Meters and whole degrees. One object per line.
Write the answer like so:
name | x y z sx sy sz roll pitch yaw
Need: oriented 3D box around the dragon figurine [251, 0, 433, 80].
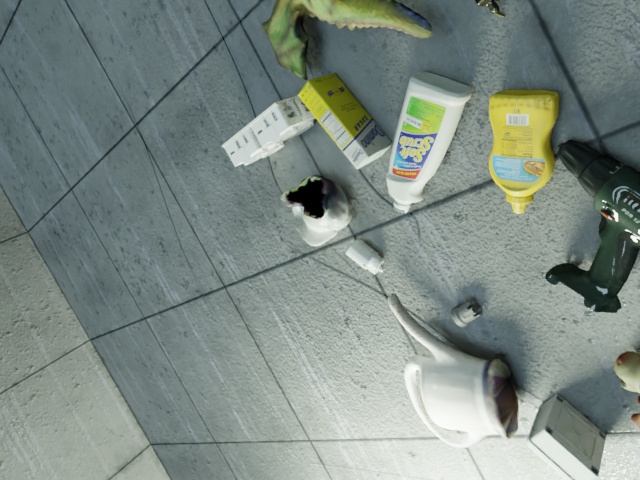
dragon figurine | -0.006 -0.389 0.887 0.415 0.123 0.237 51 142 18

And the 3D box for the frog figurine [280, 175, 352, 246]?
frog figurine | 0.003 -0.054 1.070 0.137 0.125 0.156 9 154 25

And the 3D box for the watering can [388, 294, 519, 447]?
watering can | 0.257 0.262 1.002 0.223 0.105 0.344 -8 107 39
